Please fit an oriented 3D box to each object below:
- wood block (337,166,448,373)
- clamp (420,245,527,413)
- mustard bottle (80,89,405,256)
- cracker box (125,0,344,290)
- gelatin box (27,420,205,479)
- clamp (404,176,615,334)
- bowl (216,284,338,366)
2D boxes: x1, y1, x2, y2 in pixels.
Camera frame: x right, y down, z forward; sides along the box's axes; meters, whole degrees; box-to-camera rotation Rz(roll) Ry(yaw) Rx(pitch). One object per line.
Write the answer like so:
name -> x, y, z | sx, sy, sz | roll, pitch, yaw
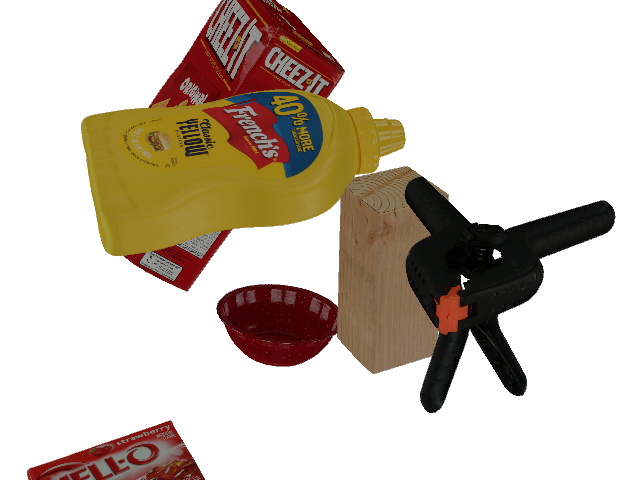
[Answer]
wood block -> 0.078, 0.034, 1.205 | 0.090, 0.206, 0.090 | -14, 32, -24
clamp -> 0.128, 0.074, 0.972 | 0.120, 0.171, 0.039 | -15, 2, -39
mustard bottle -> -0.042, -0.049, 0.641 | 0.191, 0.058, 0.096 | -10, 46, -12
cracker box -> -0.088, -0.091, 0.857 | 0.072, 0.214, 0.164 | 29, 15, -27
gelatin box -> -0.112, 0.143, 0.596 | 0.089, 0.030, 0.073 | -16, 28, -20
clamp -> 0.109, 0.004, 0.772 | 0.165, 0.036, 0.209 | 11, 28, 25
bowl -> -0.053, 0.114, 1.354 | 0.162, 0.055, 0.162 | 5, 23, -3
